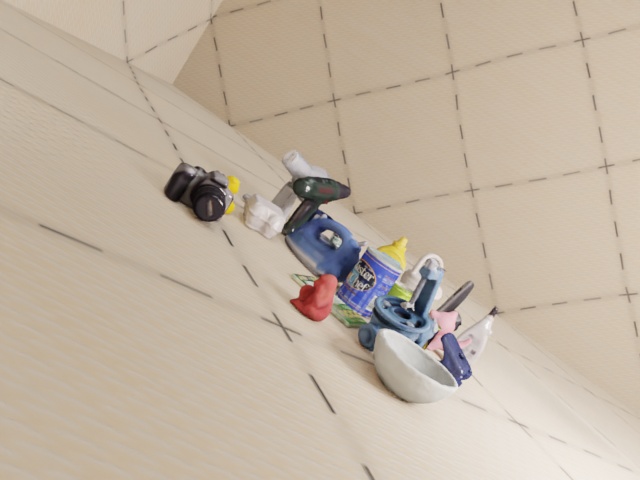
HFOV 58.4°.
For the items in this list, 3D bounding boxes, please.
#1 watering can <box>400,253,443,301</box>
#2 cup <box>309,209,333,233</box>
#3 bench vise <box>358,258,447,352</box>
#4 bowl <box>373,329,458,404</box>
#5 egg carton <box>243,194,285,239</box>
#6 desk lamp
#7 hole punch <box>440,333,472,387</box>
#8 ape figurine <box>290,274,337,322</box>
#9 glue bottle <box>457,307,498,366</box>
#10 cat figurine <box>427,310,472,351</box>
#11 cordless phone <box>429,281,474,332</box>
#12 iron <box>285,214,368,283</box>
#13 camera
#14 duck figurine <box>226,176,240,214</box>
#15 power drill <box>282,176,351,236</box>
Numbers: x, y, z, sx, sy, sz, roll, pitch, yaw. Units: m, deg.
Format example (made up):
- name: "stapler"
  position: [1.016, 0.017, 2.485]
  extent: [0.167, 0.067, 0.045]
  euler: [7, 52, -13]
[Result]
- name: "watering can"
  position: [0.290, 0.129, 1.649]
  extent: [0.101, 0.194, 0.172]
  euler: [24, 14, -49]
- name: "cup"
  position: [-0.006, -0.041, 1.798]
  extent: [0.118, 0.095, 0.091]
  euler: [30, 10, -23]
- name: "bench vise"
  position: [0.188, 0.137, 1.173]
  extent: [0.121, 0.219, 0.208]
  euler: [38, 10, 23]
- name: "bowl"
  position: [0.153, 0.234, 1.005]
  extent: [0.167, 0.074, 0.167]
  euler: [33, 9, -6]
- name: "egg carton"
  position: [-0.147, -0.062, 1.494]
  extent: [0.107, 0.069, 0.150]
  euler: [31, 10, -19]
- name: "desk lamp"
  position: [-0.087, -0.155, 1.728]
  extent: [0.204, 0.213, 0.117]
  euler: [25, 13, -46]
- name: "hole punch"
  position: [0.298, 0.269, 1.282]
  extent: [0.101, 0.091, 0.109]
  euler: [38, 10, 23]
- name: "ape figurine"
  position: [-0.002, 0.103, 1.080]
  extent: [0.076, 0.092, 0.078]
  euler: [33, 9, -9]
- name: "glue bottle"
  position: [0.436, 0.256, 1.573]
  extent: [0.078, 0.173, 0.037]
  euler: [37, 10, 20]
- name: "cat figurine"
  position: [0.320, 0.236, 1.447]
  extent: [0.127, 0.117, 0.067]
  euler: [37, 10, 18]
- name: "cordless phone"
  position: [0.385, 0.196, 1.670]
  extent: [0.094, 0.185, 0.147]
  euler: [34, 9, 1]
- name: "iron"
  position: [0.014, 0.005, 1.484]
  extent: [0.119, 0.141, 0.257]
  euler: [24, 14, -49]
- name: "camera"
  position: [-0.251, -0.103, 1.239]
  extent: [0.143, 0.100, 0.136]
  euler: [30, 10, -22]
- name: "duck figurine"
  position: [-0.234, -0.120, 1.433]
  extent: [0.078, 0.086, 0.104]
  euler: [31, 10, -21]
- name: "power drill"
  position: [-0.022, -0.093, 1.653]
  extent: [0.075, 0.208, 0.230]
  euler: [39, 10, 30]
